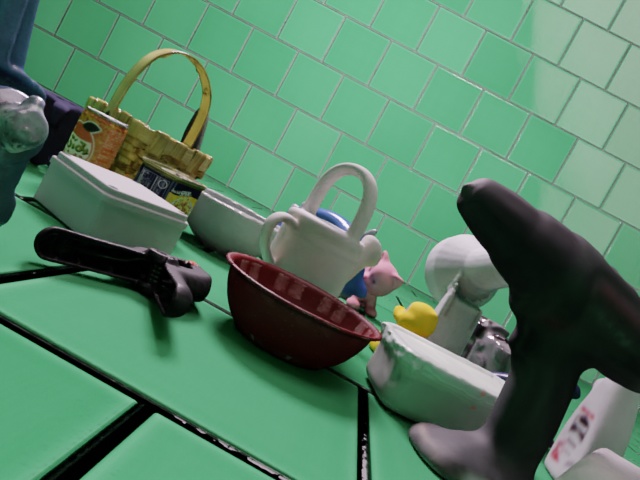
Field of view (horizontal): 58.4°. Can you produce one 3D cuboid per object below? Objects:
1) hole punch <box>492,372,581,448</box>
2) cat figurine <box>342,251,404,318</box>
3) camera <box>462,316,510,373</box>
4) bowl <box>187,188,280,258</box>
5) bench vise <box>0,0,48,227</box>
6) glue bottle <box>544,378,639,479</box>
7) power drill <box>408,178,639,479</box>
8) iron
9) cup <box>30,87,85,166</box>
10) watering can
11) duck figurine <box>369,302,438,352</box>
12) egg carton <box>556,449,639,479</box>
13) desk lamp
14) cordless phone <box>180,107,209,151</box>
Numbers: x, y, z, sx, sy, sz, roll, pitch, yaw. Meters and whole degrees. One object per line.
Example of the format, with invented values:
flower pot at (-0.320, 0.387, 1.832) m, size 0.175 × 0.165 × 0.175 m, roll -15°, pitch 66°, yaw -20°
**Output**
hole punch at (0.250, 0.192, 0.706) m, size 0.109 × 0.091 × 0.100 m, roll 25°, pitch 4°, yaw -46°
cat figurine at (0.097, 0.074, 1.039) m, size 0.067 × 0.118 × 0.127 m, roll 27°, pitch 3°, yaw -18°
camera at (0.297, 0.196, 0.974) m, size 0.137 × 0.101 × 0.142 m, roll 26°, pitch 4°, yaw -37°
bowl at (-0.136, -0.018, 0.856) m, size 0.167 × 0.075 × 0.167 m, roll 28°, pitch 3°, yaw -1°
bench vise at (-0.235, -0.129, 0.423) m, size 0.207 × 0.220 × 0.122 m, roll 29°, pitch 3°, yaw 19°
glue bottle at (0.289, 0.174, 0.576) m, size 0.037 × 0.173 × 0.078 m, roll 28°, pitch 3°, yaw 0°
power drill at (0.160, 0.091, 0.446) m, size 0.230 × 0.208 × 0.075 m, roll 28°, pitch 3°, yaw -15°
iron at (-0.016, 0.001, 1.010) m, size 0.257 × 0.141 × 0.119 m, roll 31°, pitch 4°, yaw 38°
cup at (-0.350, -0.139, 0.753) m, size 0.092 × 0.095 × 0.117 m, roll 27°, pitch 3°, yaw -20°
watering can at (0.005, 0.002, 0.673) m, size 0.100 × 0.194 × 0.173 m, roll 30°, pitch 3°, yaw 23°
duck figurine at (0.120, 0.123, 0.727) m, size 0.078 × 0.086 × 0.104 m, roll 26°, pitch 4°, yaw -39°
egg carton at (0.223, 0.206, 0.410) m, size 0.107 × 0.069 × 0.151 m, roll 30°, pitch 3°, yaw 34°
desk lamp at (0.218, 0.096, 0.847) m, size 0.118 × 0.213 × 0.203 m, roll 28°, pitch 3°, yaw -11°
cordless phone at (-0.240, -0.146, 1.011) m, size 0.094 × 0.185 × 0.147 m, roll 27°, pitch 3°, yaw -25°
